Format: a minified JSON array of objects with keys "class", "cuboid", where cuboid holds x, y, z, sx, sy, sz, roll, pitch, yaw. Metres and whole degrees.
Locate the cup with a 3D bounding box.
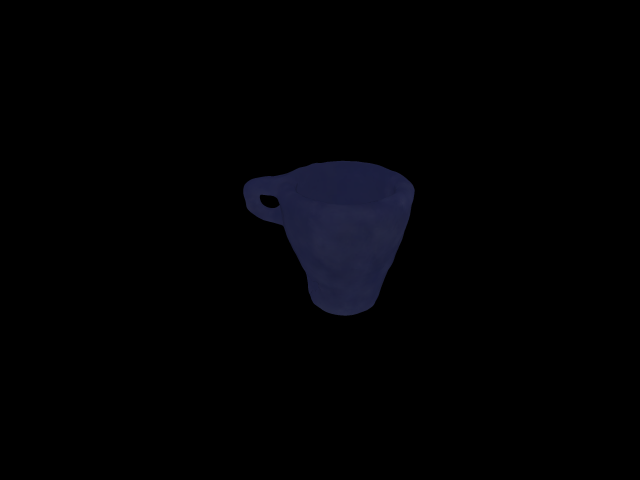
[{"class":"cup","cuboid":[0.004,0.001,0.400,0.117,0.095,0.092,6,28,12]}]
